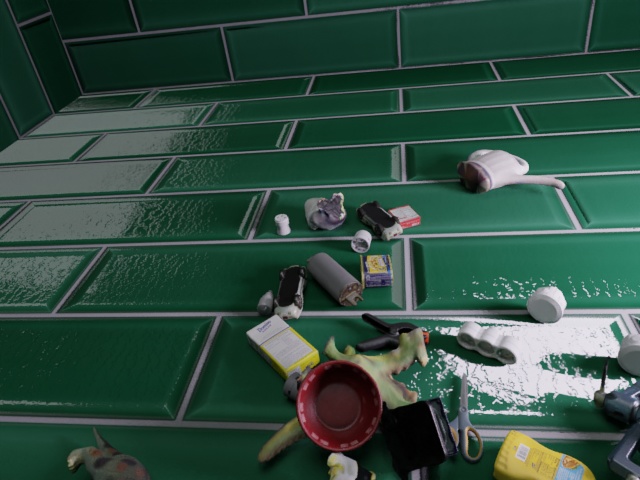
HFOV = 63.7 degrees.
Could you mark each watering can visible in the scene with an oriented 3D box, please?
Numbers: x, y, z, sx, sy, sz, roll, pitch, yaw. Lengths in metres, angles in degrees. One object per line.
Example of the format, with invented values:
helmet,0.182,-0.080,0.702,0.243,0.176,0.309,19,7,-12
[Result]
watering can,0.612,-0.222,1.724,0.226,0.102,0.353,-22,36,-19

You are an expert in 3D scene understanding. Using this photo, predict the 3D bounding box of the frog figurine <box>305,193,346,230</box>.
frog figurine,0.005,-0.084,1.678,0.140,0.122,0.158,-48,14,-33

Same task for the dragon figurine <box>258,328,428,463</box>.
dragon figurine,0.086,0.330,1.043,0.244,0.119,0.418,23,55,27
